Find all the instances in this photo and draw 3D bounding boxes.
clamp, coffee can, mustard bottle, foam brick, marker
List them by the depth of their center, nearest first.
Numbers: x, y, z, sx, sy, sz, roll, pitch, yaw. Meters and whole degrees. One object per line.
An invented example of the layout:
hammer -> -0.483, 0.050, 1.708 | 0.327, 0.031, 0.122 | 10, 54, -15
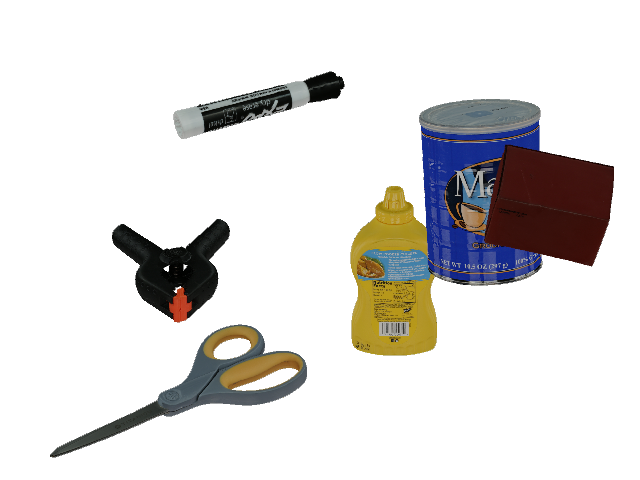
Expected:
marker -> -0.039, -0.092, 0.719 | 0.121, 0.020, 0.020 | -18, 6, -20
foam brick -> 0.158, -0.025, 0.737 | 0.078, 0.051, 0.053 | 13, -37, 6
coffee can -> 0.141, -0.044, 0.933 | 0.103, 0.140, 0.103 | -5, 19, 1
clamp -> -0.134, 0.023, 1.055 | 0.120, 0.039, 0.171 | -13, 33, -14
mustard bottle -> 0.081, 0.032, 1.170 | 0.096, 0.192, 0.058 | 1, 26, 5

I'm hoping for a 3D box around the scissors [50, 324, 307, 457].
scissors -> -0.110, 0.108, 0.806 | 0.201, 0.016, 0.096 | -11, 34, -19
